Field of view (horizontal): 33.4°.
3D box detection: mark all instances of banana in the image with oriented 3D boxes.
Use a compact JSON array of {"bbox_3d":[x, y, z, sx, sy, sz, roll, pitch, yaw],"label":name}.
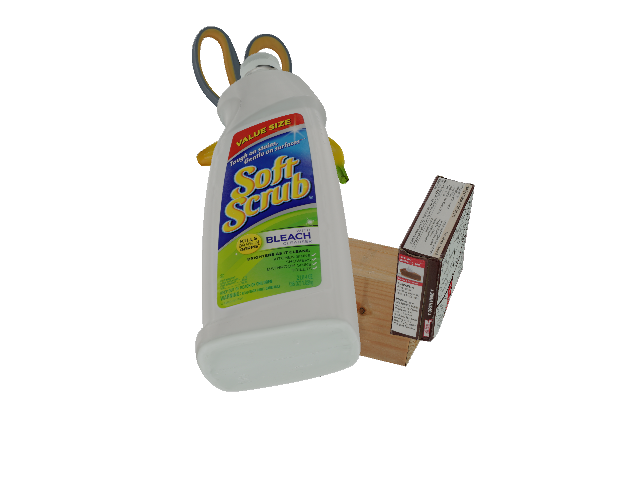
[{"bbox_3d":[-0.053,-0.111,1.317,0.198,0.037,0.069,7,38,17],"label":"banana"}]

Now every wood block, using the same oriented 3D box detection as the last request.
[{"bbox_3d":[0.003,0.049,1.082,0.206,0.091,0.090,13,22,14],"label":"wood block"}]

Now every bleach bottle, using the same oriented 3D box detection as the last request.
[{"bbox_3d":[-0.037,-0.028,0.713,0.102,0.251,0.068,-11,-37,3],"label":"bleach bottle"}]

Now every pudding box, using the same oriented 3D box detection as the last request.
[{"bbox_3d":[0.092,0.014,0.875,0.039,0.090,0.113,12,38,14],"label":"pudding box"}]

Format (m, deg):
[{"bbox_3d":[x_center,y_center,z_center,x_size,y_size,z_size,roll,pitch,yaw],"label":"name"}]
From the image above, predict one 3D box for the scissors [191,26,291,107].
[{"bbox_3d":[-0.045,-0.090,0.900,0.096,0.202,0.016,-23,-1,-26],"label":"scissors"}]
